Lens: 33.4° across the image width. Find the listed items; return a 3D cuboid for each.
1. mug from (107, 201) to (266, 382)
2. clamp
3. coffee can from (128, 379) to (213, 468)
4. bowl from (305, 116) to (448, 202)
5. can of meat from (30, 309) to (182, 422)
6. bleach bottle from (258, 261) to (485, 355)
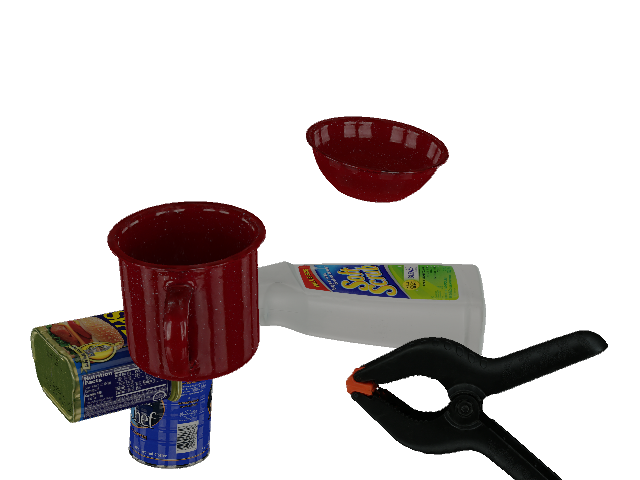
[{"bbox_3d":[-0.078,0.037,0.635,0.093,0.081,0.117,-1,26,-2],"label":"mug"},{"bbox_3d":[0.103,0.118,0.712,0.172,0.120,0.039,0,-1,16],"label":"clamp"},{"bbox_3d":[-0.185,0.196,1.325,0.103,0.140,0.103,4,15,-1],"label":"coffee can"},{"bbox_3d":[0.060,-0.087,1.203,0.162,0.055,0.162,6,27,-3],"label":"bowl"},{"bbox_3d":[-0.165,0.093,0.815,0.083,0.057,0.102,-11,20,-30],"label":"can of meat"},{"bbox_3d":[0.028,0.061,1.026,0.251,0.068,0.102,2,28,2],"label":"bleach bottle"}]
